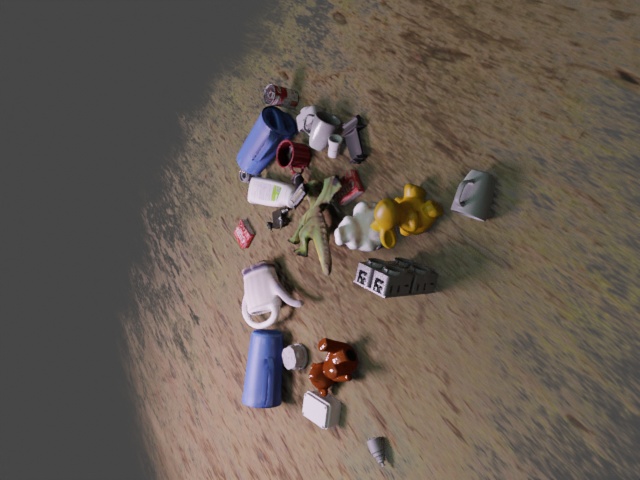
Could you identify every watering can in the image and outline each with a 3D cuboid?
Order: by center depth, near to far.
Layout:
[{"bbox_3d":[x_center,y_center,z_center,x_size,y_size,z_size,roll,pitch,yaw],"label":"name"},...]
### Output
[{"bbox_3d":[-0.171,0.172,1.741,0.343,0.104,0.227,-29,66,45],"label":"watering can"}]

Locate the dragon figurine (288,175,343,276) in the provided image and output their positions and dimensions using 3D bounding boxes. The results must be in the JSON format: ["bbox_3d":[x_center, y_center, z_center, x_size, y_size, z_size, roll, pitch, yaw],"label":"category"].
[{"bbox_3d":[0.005,-0.075,1.496,0.416,0.122,0.240,-132,56,-64],"label":"dragon figurine"}]

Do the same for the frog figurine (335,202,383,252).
[{"bbox_3d":[0.115,-0.037,1.381,0.122,0.159,0.138,-4,86,47],"label":"frog figurine"}]
